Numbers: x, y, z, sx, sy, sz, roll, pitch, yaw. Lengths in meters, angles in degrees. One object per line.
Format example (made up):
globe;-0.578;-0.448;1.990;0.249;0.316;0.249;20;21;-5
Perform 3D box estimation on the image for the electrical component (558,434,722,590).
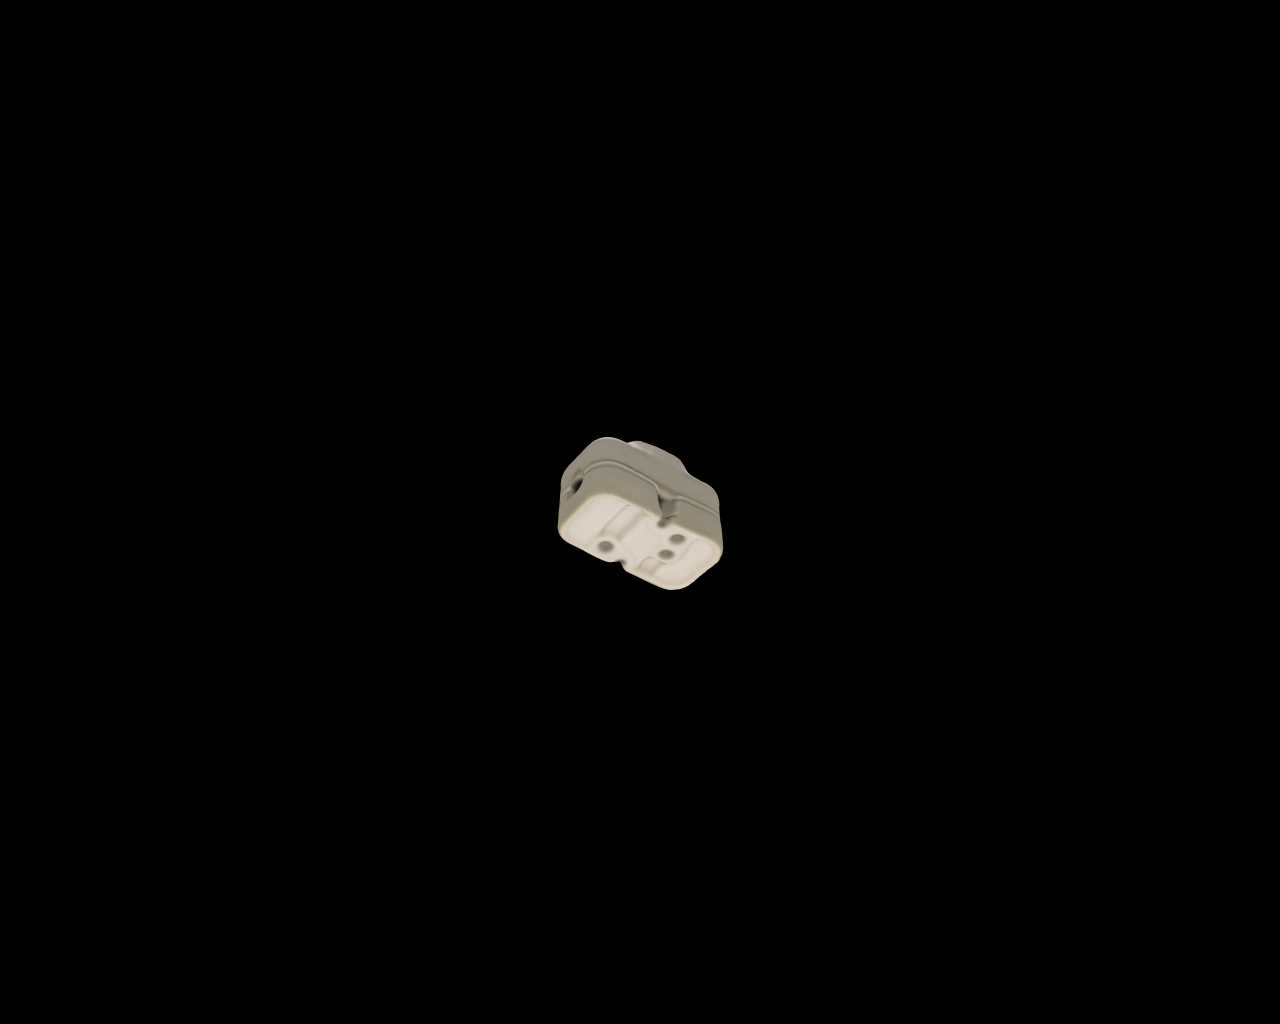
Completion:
electrical component;0.001;-0.003;0.650;0.095;0.059;0.053;26;-49;-25
